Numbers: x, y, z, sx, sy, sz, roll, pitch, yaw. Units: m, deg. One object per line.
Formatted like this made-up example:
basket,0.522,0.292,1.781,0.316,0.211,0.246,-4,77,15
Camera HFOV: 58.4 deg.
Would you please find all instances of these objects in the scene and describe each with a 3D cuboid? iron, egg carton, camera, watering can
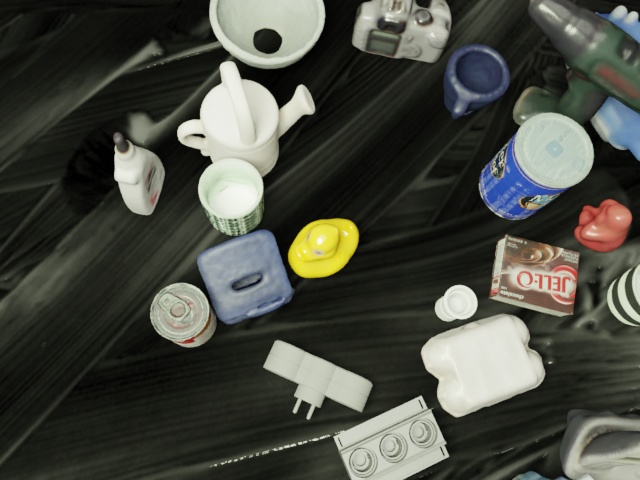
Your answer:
iron,0.462,-0.257,0.849,0.119,0.141,0.258,-25,78,-11
egg carton,0.213,0.160,0.750,0.150,0.069,0.107,-19,77,-10
camera,0.129,-0.359,0.868,0.143,0.101,0.137,10,74,-2
watering can,-0.096,-0.161,0.746,0.173,0.194,0.101,-36,80,-13

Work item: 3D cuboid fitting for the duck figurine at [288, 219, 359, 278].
duck figurine,0.007,0.003,0.766,0.105,0.086,0.077,-30,79,-12

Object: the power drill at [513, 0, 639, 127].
power drill,0.355,-0.222,0.795,0.229,0.208,0.076,28,74,3

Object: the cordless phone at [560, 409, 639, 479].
cordless phone,0.387,0.253,0.680,0.147,0.185,0.094,4,74,-4

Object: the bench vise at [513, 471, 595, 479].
bench vise,0.231,0.329,0.628,0.121,0.219,0.207,35,75,5

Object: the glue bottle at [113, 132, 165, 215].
glue bottle,-0.235,-0.092,0.726,0.037,0.173,0.078,9,74,-2

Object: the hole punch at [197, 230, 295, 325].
hole punch,-0.093,0.050,0.742,0.109,0.091,0.101,-21,77,-10

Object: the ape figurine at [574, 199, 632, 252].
ape figurine,0.404,-0.024,0.806,0.078,0.092,0.076,-23,78,-10

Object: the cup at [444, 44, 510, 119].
cup,0.214,-0.213,0.839,0.091,0.095,0.118,28,74,3

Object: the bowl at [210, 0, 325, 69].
bowl,-0.077,-0.319,0.853,0.167,0.074,0.167,1,75,-5
